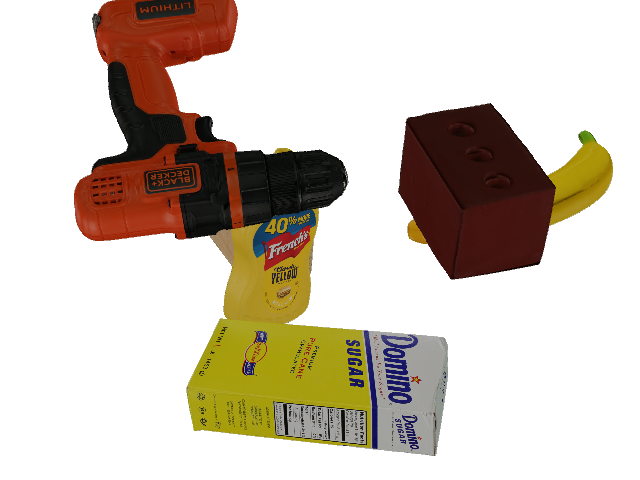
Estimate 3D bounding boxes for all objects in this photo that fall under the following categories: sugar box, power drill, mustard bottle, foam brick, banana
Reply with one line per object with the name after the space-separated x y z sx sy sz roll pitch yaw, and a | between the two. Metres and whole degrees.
0.001 0.103 0.771 0.176 0.048 0.093 1 30 12 | sugar box
-0.084 -0.090 0.751 0.184 0.187 0.057 -7 -30 -7 | power drill
-0.047 -0.005 1.100 0.096 0.192 0.058 -13 34 -34 | mustard bottle
0.080 -0.026 0.561 0.053 0.051 0.078 -11 44 -16 | foam brick
0.162 -0.032 0.828 0.197 0.037 0.070 -25 24 -25 | banana

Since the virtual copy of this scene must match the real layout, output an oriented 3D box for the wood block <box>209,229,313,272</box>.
-0.089 -0.033 1.363 0.090 0.090 0.206 -8 27 -22 | wood block
